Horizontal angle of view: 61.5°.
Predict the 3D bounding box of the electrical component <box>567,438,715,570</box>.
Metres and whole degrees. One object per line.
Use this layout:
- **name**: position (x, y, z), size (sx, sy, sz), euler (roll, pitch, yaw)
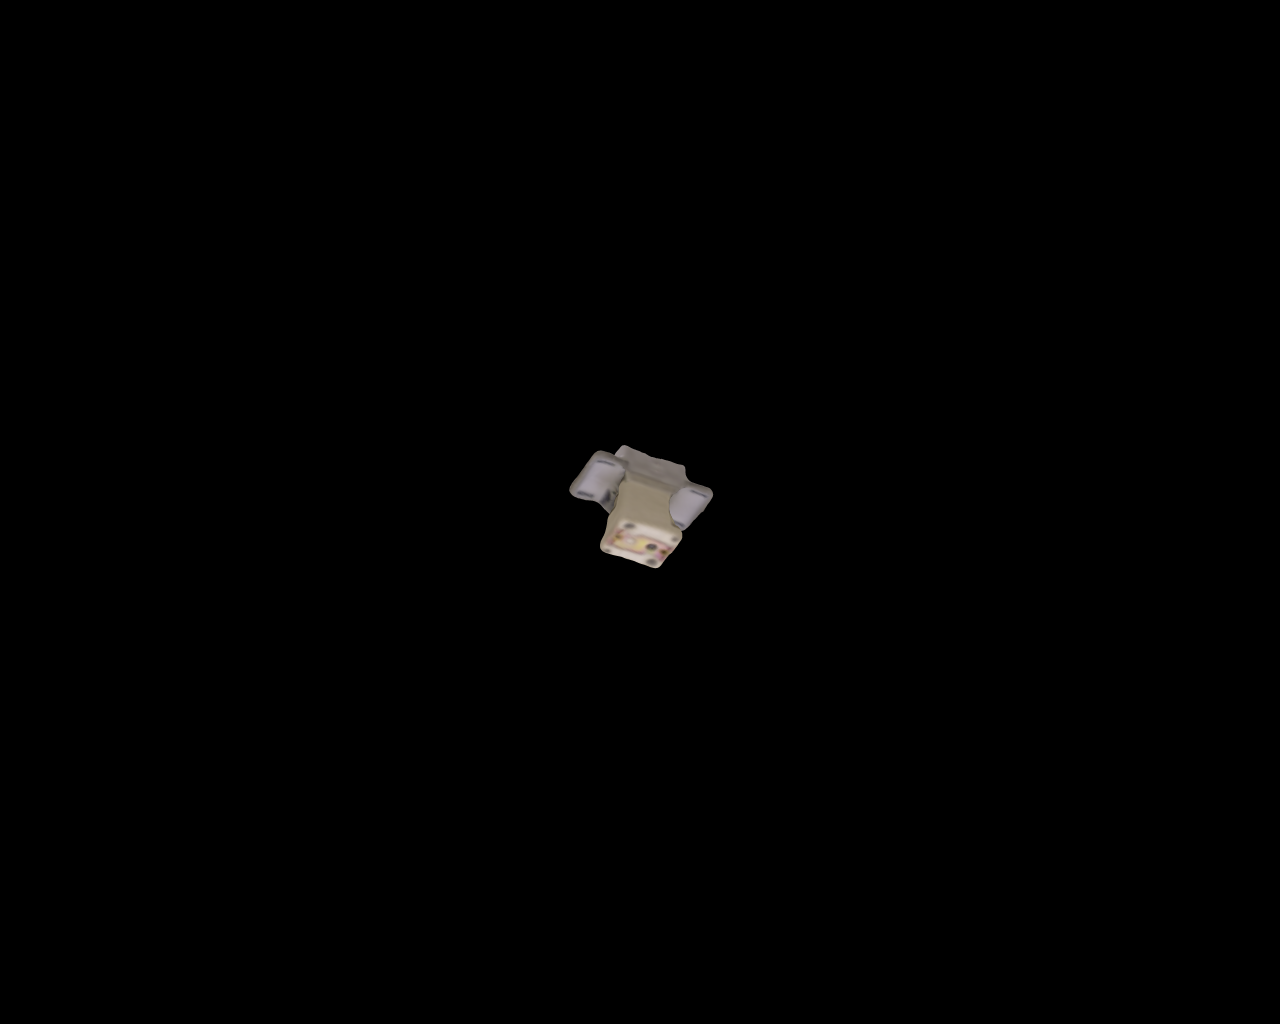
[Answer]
- **electrical component**: position (0.001, -0.003, 0.650), size (0.081, 0.064, 0.042), euler (18, -44, -19)
